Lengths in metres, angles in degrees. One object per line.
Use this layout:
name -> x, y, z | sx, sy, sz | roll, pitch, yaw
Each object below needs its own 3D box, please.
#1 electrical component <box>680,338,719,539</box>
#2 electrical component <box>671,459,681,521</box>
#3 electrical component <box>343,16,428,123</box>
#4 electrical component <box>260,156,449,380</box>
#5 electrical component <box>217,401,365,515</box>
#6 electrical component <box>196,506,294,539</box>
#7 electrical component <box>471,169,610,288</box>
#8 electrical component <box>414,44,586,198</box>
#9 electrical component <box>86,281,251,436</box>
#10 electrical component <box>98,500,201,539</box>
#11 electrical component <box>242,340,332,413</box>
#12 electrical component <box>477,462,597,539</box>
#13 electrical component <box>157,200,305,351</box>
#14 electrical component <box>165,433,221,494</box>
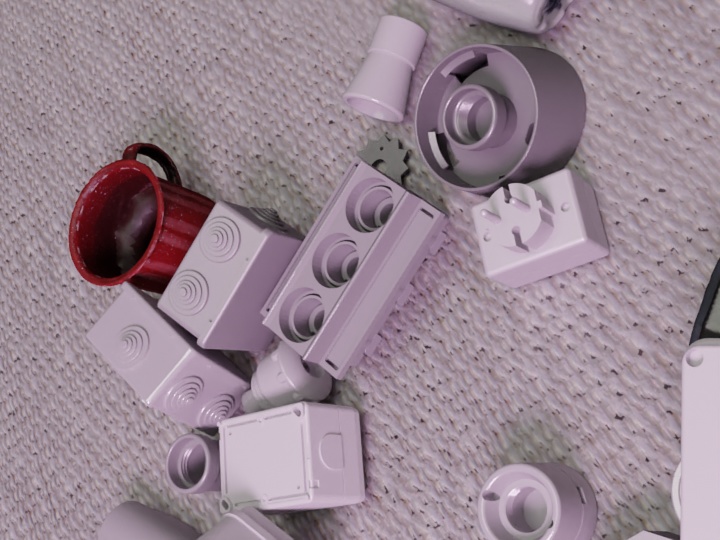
electrical component -> 0.187, 0.088, 0.479 | 0.078, 0.057, 0.113 | -2, 81, 35
electrical component -> 0.192, 0.114, 0.544 | 0.055, 0.047, 0.055 | -9, 73, 32
electrical component -> 0.020, -0.138, 0.729 | 0.044, 0.044, 0.065 | 17, 83, 36
electrical component -> 0.000, 0.000, 0.692 | 0.079, 0.063, 0.121 | 37, 99, 34
electrical component -> -0.047, 0.125, 0.698 | 0.096, 0.061, 0.061 | -18, 69, 38
electrical component -> -0.074, 0.211, 0.660 | 0.078, 0.057, 0.113 | 34, 125, 20
electrical component -> 0.097, -0.028, 0.626 | 0.066, 0.077, 0.047 | -22, 67, 28
electrical component -> 0.085, -0.094, 0.673 | 0.099, 0.064, 0.099 | 1, 91, 39
electrical component -> -0.131, 0.064, 0.744 | 0.048, 0.100, 0.100 | -50, 56, -2
electrical component -> -0.148, 0.213, 0.750 | 0.077, 0.043, 0.079 | 20, 90, 36
electrical component -> -0.053, 0.077, 0.721 | 0.062, 0.048, 0.048 | -36, 61, 29
electrical component -> 0.098, 0.134, 0.602 | 0.055, 0.047, 0.055 | -9, 73, 32
electrical component -> -0.079, 0.004, 0.724 | 0.048, 0.100, 0.099 | 35, 98, 22
electrical component -> -0.104, 0.134, 0.738 | 0.040, 0.046, 0.040 | -9, 73, 32
